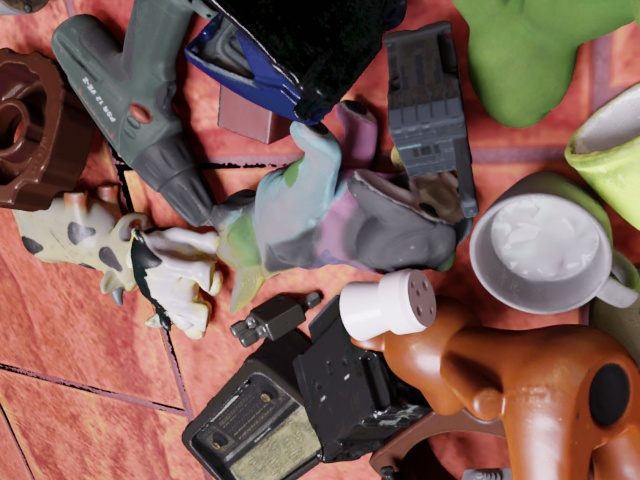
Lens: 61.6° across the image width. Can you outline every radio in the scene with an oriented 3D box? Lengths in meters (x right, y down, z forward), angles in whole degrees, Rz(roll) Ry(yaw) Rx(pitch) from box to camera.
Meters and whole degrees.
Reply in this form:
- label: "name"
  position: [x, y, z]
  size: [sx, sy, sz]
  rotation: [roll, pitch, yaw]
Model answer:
- label: "radio"
  position: [-0.062, 0.208, 0.620]
  size: [0.131, 0.073, 0.229]
  rotation: [43, 126, 4]

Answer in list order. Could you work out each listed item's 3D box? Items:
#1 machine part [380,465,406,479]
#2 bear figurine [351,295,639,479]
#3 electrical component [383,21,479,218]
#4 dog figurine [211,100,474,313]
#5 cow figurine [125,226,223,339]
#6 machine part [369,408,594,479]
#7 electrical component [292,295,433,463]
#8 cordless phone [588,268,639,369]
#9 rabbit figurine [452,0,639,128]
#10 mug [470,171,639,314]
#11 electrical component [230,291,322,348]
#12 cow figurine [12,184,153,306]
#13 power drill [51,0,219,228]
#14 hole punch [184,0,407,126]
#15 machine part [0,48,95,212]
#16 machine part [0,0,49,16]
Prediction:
- label: "machine part"
  position: [0.099, 0.263, 0.463]
  size: [0.138, 0.039, 0.084]
  rotation: [61, 162, -19]
- label: "bear figurine"
  position: [0.115, 0.108, 0.383]
  size: [0.196, 0.120, 0.131]
  rotation: [-6, 92, 59]
- label: "electrical component"
  position: [0.075, -0.072, 0.355]
  size: [0.048, 0.074, 0.119]
  rotation: [-7, 75, 18]
- label: "dog figurine"
  position: [-0.001, -0.001, 0.469]
  size: [0.191, 0.108, 0.219]
  rotation: [39, 130, 3]
- label: "cow figurine"
  position: [-0.156, 0.051, 0.569]
  size: [0.098, 0.068, 0.167]
  rotation: [13, 140, -5]
- label: "machine part"
  position: [0.166, 0.216, 0.494]
  size: [0.201, 0.087, 0.201]
  rotation: [40, 126, 4]
- label: "electrical component"
  position: [0.031, 0.122, 0.501]
  size: [0.115, 0.058, 0.134]
  rotation: [-51, 42, 33]
- label: "cordless phone"
  position: [0.246, 0.093, 0.328]
  size: [0.147, 0.184, 0.088]
  rotation: [-5, 115, 30]
- label: "rabbit figurine"
  position: [0.140, -0.143, 0.317]
  size: [0.159, 0.121, 0.170]
  rotation: [46, 141, 6]
- label: "mug"
  position: [0.167, -0.004, 0.370]
  size: [0.110, 0.107, 0.080]
  rotation: [28, 123, 13]
- label: "electrical component"
  position: [-0.045, 0.077, 0.553]
  size: [0.021, 0.094, 0.063]
  rotation: [66, 162, -16]
- label: "cow figurine"
  position: [-0.263, 0.000, 0.622]
  size: [0.195, 0.085, 0.127]
  rotation: [5, 110, 24]
- label: "power drill"
  position: [-0.135, -0.147, 0.490]
  size: [0.232, 0.086, 0.207]
  rotation: [48, 134, 3]
- label: "hole punch"
  position: [-0.020, -0.148, 0.372]
  size: [0.115, 0.142, 0.092]
  rotation: [39, 156, -15]
- label: "machine part"
  position: [-0.320, -0.115, 0.573]
  size: [0.180, 0.056, 0.179]
  rotation: [-3, 82, 22]
- label: "machine part"
  position: [-0.361, -0.267, 0.547]
  size: [0.243, 0.079, 0.079]
  rotation: [9, 118, 24]
